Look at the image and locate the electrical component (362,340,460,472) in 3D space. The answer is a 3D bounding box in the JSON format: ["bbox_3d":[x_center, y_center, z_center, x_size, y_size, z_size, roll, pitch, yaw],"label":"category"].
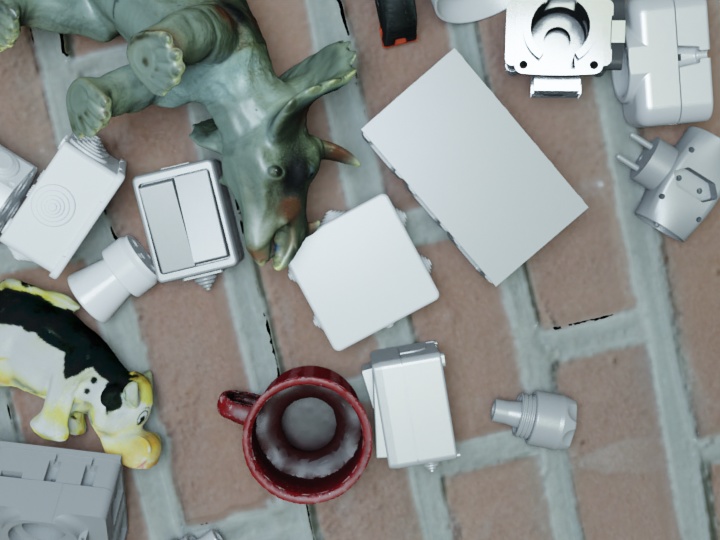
[{"bbox_3d":[0.038,0.108,0.814,0.061,0.061,0.096,-10,96,0],"label":"electrical component"}]

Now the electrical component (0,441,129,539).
[{"bbox_3d":[-0.272,0.179,0.789,0.186,0.060,0.105,7,136,-2],"label":"electrical component"}]

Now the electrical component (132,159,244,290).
[{"bbox_3d":[-0.125,-0.031,0.798,0.062,0.061,0.096,-13,96,0],"label":"electrical component"}]

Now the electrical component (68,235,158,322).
[{"bbox_3d":[-0.184,0.006,0.809,0.055,0.045,0.045,-37,95,2],"label":"electrical component"}]

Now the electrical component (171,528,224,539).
[{"bbox_3d":[-0.134,0.225,0.832,0.062,0.043,0.043,-38,95,1],"label":"electrical component"}]

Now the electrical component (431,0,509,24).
[{"bbox_3d":[0.090,-0.223,0.768,0.099,0.099,0.064,-27,89,2],"label":"electrical component"}]

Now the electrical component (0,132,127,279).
[{"bbox_3d":[-0.214,-0.050,0.777,0.048,0.099,0.099,34,94,-16],"label":"electrical component"}]

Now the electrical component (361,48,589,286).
[{"bbox_3d":[0.082,-0.075,0.797,0.089,0.061,0.150,-41,95,3],"label":"electrical component"}]

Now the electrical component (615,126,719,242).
[{"bbox_3d":[0.231,-0.074,0.809,0.079,0.043,0.077,31,94,-4],"label":"electrical component"}]

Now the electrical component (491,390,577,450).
[{"bbox_3d":[0.133,0.113,0.826,0.062,0.043,0.043,11,95,-1],"label":"electrical component"}]

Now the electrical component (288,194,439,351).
[{"bbox_3d":[0.000,0.000,0.810,0.100,0.048,0.099,-28,95,2],"label":"electrical component"}]

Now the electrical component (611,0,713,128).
[{"bbox_3d":[0.222,-0.155,0.796,0.059,0.053,0.095,-6,96,0],"label":"electrical component"}]

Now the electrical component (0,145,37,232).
[{"bbox_3d":[-0.278,-0.058,0.785,0.051,0.080,0.080,33,94,-9],"label":"electrical component"}]
